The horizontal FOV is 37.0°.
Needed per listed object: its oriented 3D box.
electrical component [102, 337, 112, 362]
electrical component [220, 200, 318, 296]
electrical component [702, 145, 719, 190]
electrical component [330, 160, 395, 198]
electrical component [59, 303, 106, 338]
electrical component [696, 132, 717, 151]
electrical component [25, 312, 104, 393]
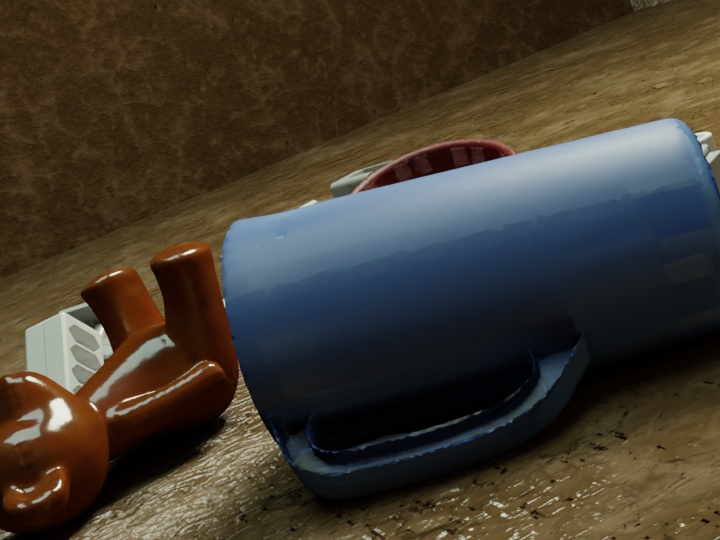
[{"bbox_3d":[-0.198,0.079,0.883,0.138,0.052,0.073,-17,12,21],"label":"electrical component"},{"bbox_3d":[-0.067,-0.006,1.003,0.063,0.078,0.121,20,32,27],"label":"electrical component"},{"bbox_3d":[0.191,-0.032,0.650,0.061,0.061,0.096,-16,12,30],"label":"electrical component"},{"bbox_3d":[0.015,-0.049,1.003,0.056,0.089,0.050,-12,14,41],"label":"electrical component"},{"bbox_3d":[-0.229,0.068,0.951,0.042,0.081,0.063,-18,40,25],"label":"electrical component"},{"bbox_3d":[0.205,-0.055,0.745,0.054,0.059,0.095,-26,12,-23],"label":"electrical component"},{"bbox_3d":[-0.237,0.089,0.813,0.076,0.083,0.047,-25,-34,16],"label":"electrical component"}]
